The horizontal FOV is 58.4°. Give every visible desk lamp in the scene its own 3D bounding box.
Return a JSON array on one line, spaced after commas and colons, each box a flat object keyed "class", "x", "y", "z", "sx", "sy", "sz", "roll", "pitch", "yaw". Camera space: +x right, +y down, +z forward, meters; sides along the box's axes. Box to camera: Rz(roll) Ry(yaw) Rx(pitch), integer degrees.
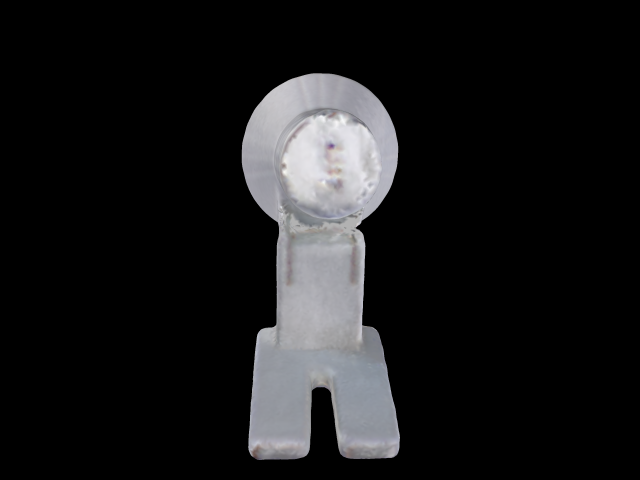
[{"class": "desk lamp", "x": 0.004, "y": 0.001, "z": 0.400, "sx": 0.118, "sy": 0.214, "sz": 0.203, "roll": -2, "pitch": 27, "yaw": -3}]
